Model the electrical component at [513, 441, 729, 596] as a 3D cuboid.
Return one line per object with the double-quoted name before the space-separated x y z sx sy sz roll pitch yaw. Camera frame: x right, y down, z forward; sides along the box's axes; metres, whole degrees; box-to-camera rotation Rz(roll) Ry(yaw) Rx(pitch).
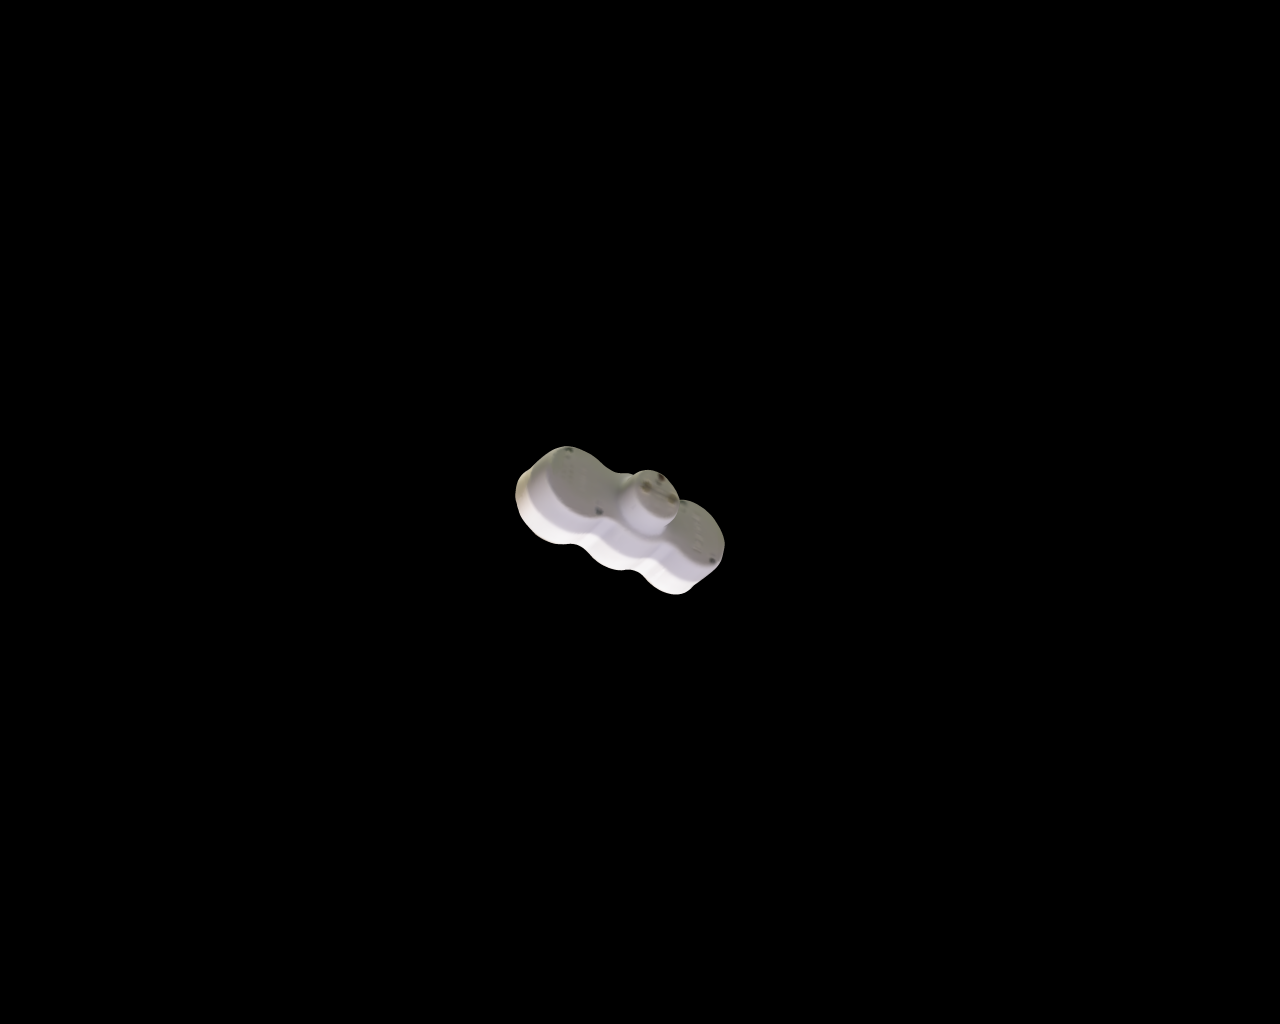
"electrical component" 0.001 -0.003 0.650 0.138 0.052 0.073 25 -45 -28
